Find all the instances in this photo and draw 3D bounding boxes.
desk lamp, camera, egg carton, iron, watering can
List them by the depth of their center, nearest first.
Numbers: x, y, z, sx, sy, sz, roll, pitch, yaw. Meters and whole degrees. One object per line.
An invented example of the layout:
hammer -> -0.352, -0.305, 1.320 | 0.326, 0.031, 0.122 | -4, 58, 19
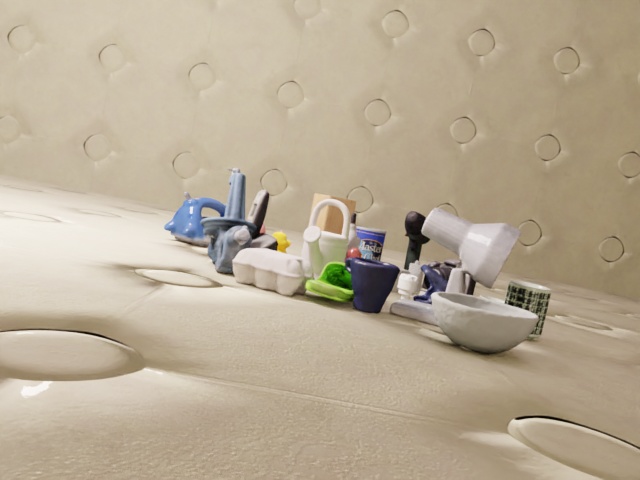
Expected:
desk lamp -> 0.255, 0.055, 1.073 | 0.202, 0.213, 0.118 | 12, 4, 19
egg carton -> -0.088, 0.059, 1.100 | 0.150, 0.069, 0.107 | 13, 4, 23
watering can -> 0.014, 0.005, 1.277 | 0.101, 0.194, 0.173 | 11, 3, 0
camera -> 0.339, 0.099, 1.576 | 0.137, 0.101, 0.142 | 8, 5, -42
iron -> -0.312, -0.055, 1.643 | 0.118, 0.141, 0.259 | 13, 4, 34

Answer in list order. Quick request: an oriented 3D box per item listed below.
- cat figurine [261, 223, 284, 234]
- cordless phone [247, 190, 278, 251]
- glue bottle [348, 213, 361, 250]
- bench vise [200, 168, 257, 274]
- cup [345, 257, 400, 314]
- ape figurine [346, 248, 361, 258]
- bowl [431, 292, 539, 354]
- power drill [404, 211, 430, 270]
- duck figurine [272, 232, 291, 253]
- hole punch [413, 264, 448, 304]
cat figurine -> -0.164, -0.011, 1.601 | 0.128, 0.118, 0.067 | 11, 4, -8
cordless phone -> -0.142, -0.023, 1.304 | 0.094, 0.185, 0.147 | 9, 4, -26
glue bottle -> 0.071, 0.017, 1.438 | 0.078, 0.173, 0.037 | 8, 4, -37
bench vise -> -0.172, -0.042, 1.221 | 0.122, 0.220, 0.206 | 8, 5, -41
cup -> 0.083, 0.083, 1.055 | 0.117, 0.095, 0.092 | 15, 5, 44
ape figurine -> 0.079, 0.064, 1.369 | 0.077, 0.092, 0.076 | 13, 4, 30
bowl -> 0.253, 0.136, 0.906 | 0.167, 0.075, 0.167 | 11, 3, 0
power drill -> 0.264, 0.026, 1.619 | 0.075, 0.208, 0.230 | 12, 4, 18
duck figurine -> -0.115, 0.021, 1.498 | 0.077, 0.086, 0.105 | 14, 4, 39
hole punch -> 0.266, 0.107, 1.283 | 0.101, 0.091, 0.109 | 11, 3, 4
